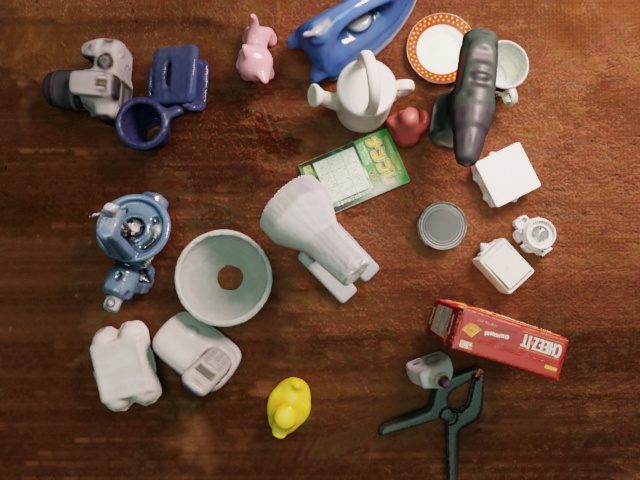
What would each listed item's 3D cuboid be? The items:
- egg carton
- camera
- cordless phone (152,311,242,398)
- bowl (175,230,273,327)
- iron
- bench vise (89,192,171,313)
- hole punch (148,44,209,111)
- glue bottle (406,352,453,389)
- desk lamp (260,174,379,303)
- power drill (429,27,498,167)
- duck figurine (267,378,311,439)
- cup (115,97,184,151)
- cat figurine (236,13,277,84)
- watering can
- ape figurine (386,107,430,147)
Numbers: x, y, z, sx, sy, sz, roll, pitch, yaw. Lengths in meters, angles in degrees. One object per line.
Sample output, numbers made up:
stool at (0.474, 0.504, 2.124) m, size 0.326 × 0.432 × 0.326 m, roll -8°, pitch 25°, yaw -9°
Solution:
egg carton at (-0.339, 0.221, 1.003) m, size 0.107 × 0.069 × 0.150 m, roll -15°, pitch 88°, yaw 0°
camera at (-0.410, -0.281, 1.008) m, size 0.137 × 0.101 × 0.143 m, roll 3°, pitch 88°, yaw 0°
cordless phone at (-0.214, 0.194, 0.947) m, size 0.147 × 0.185 × 0.094 m, roll 34°, pitch 88°, yaw 2°
bowl at (-0.165, 0.066, 1.007) m, size 0.167 × 0.074 × 0.167 m, roll 0°, pitch 88°, yaw 0°
iron at (0.069, -0.388, 0.992) m, size 0.258 × 0.141 × 0.118 m, roll -34°, pitch 88°, yaw -1°
bench vise at (-0.309, 0.016, 0.936) m, size 0.121 × 0.219 × 0.207 m, roll -2°, pitch 88°, yaw 0°
hole punch at (-0.255, -0.284, 1.013) m, size 0.101 × 0.091 × 0.109 m, roll 3°, pitch 88°, yaw 0°
glue bottle at (0.191, 0.223, 0.951) m, size 0.078 × 0.173 × 0.037 m, roll -18°, pitch 87°, yaw 0°
desk lamp at (0.009, 0.003, 0.940) m, size 0.118 × 0.213 × 0.203 m, roll -44°, pitch 88°, yaw -1°
power drill at (0.240, -0.218, 0.951) m, size 0.075 × 0.208 × 0.230 m, roll 9°, pitch 88°, yaw 1°
duck figurine at (-0.056, 0.294, 0.992) m, size 0.077 × 0.086 × 0.105 m, roll 22°, pitch 88°, yaw 1°
cup at (-0.288, -0.201, 1.007) m, size 0.118 × 0.095 × 0.092 m, roll -22°, pitch 88°, yaw -1°
cat figurine at (-0.113, -0.328, 1.001) m, size 0.067 × 0.117 × 0.128 m, roll 0°, pitch 88°, yaw 0°
watering can at (0.070, -0.247, 0.960) m, size 0.173 × 0.194 × 0.101 m, roll -30°, pitch 88°, yaw -1°
ape figurine at (0.156, -0.207, 1.009) m, size 0.078 × 0.092 × 0.076 m, roll 12°, pitch 88°, yaw 1°
